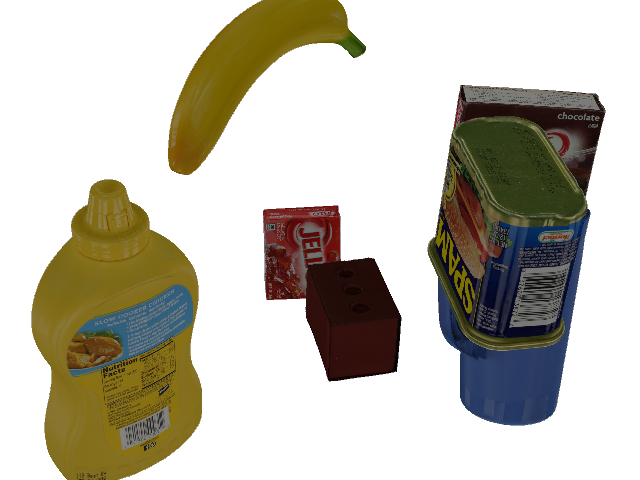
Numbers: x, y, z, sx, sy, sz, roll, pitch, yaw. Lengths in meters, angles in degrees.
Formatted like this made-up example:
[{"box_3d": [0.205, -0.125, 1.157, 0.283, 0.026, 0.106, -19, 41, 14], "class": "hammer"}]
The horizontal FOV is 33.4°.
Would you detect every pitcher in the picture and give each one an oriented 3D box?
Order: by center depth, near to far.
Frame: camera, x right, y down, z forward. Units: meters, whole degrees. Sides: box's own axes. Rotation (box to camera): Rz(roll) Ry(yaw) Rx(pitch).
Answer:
[{"box_3d": [0.203, 0.074, 1.152, 0.149, 0.243, 0.145, 5, 19, 10], "class": "pitcher"}]

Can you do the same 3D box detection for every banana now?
[{"box_3d": [-0.037, -0.117, 0.698, 0.197, 0.069, 0.037, -39, 17, -36], "class": "banana"}]

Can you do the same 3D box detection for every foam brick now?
[{"box_3d": [0.023, 0.055, 0.769, 0.053, 0.051, 0.078, -7, 34, -11], "class": "foam brick"}]

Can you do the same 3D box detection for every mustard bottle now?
[{"box_3d": [-0.115, 0.049, 0.607, 0.096, 0.192, 0.058, -22, 44, -30], "class": "mustard bottle"}]

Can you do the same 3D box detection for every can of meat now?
[{"box_3d": [0.098, -0.006, 0.569, 0.057, 0.084, 0.102, -3, 37, -10], "class": "can of meat"}]

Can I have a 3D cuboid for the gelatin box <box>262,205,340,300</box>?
[{"box_3d": [-0.017, 0.012, 1.020, 0.073, 0.089, 0.030, -2, 26, -4], "class": "gelatin box"}]

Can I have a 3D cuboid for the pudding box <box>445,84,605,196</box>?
[{"box_3d": [0.162, -0.075, 0.854, 0.113, 0.090, 0.039, 2, 36, -2], "class": "pudding box"}]
